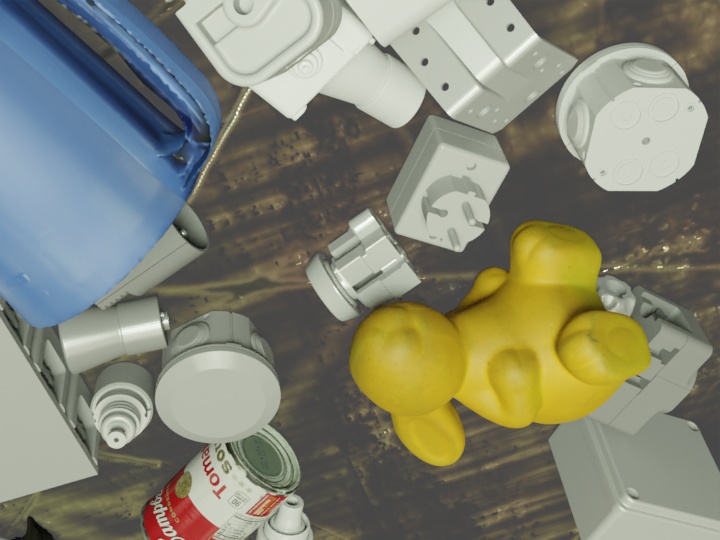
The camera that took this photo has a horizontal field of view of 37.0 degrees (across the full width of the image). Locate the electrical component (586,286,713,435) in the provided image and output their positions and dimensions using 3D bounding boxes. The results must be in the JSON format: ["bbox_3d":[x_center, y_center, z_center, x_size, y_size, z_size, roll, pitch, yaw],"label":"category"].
[{"bbox_3d":[0.195,0.065,0.750,0.056,0.050,0.089,24,119,-23],"label":"electrical component"}]

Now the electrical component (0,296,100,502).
[{"bbox_3d":[-0.234,0.070,0.679,0.089,0.061,0.150,-16,126,3],"label":"electrical component"}]

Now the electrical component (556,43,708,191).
[{"bbox_3d":[0.160,-0.088,0.633,0.080,0.051,0.080,-4,126,-6],"label":"electrical component"}]

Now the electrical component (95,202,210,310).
[{"bbox_3d":[-0.136,-0.008,0.649,0.081,0.043,0.043,-33,124,15],"label":"electrical component"}]

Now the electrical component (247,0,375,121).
[{"bbox_3d":[-0.038,-0.128,0.545,0.061,0.096,0.062,36,114,-29],"label":"electrical component"}]

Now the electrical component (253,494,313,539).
[{"bbox_3d":[-0.056,0.198,0.812,0.048,0.048,0.062,6,118,-13],"label":"electrical component"}]

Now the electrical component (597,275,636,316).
[{"bbox_3d":[0.161,0.035,0.733,0.035,0.035,0.061,11,126,-16],"label":"electrical component"}]

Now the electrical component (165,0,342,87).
[{"bbox_3d":[-0.054,-0.132,0.471,0.054,0.059,0.095,-34,98,17],"label":"electrical component"}]

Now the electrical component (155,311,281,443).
[{"bbox_3d":[-0.094,0.071,0.708,0.080,0.051,0.080,-4,126,-6],"label":"electrical component"}]

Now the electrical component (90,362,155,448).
[{"bbox_3d":[-0.155,0.091,0.701,0.040,0.078,0.040,-2,111,-6],"label":"electrical component"}]

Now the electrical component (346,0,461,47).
[{"bbox_3d":[0.010,-0.170,0.512,0.057,0.113,0.078,-32,124,17],"label":"electrical component"}]

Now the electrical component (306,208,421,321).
[{"bbox_3d":[0.000,0.000,0.676,0.055,0.048,0.066,-35,124,7],"label":"electrical component"}]

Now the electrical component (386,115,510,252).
[{"bbox_3d":[0.054,-0.041,0.634,0.047,0.076,0.065,16,122,-19],"label":"electrical component"}]

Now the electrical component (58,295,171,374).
[{"bbox_3d":[-0.154,0.038,0.682,0.065,0.044,0.044,-11,127,-7],"label":"electrical component"}]

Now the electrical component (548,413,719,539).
[{"bbox_3d":[0.205,0.154,0.781,0.109,0.108,0.056,17,124,-20],"label":"electrical component"}]

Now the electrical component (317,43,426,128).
[{"bbox_3d":[0.004,-0.107,0.602,0.065,0.044,0.044,25,118,-30],"label":"electrical component"}]
